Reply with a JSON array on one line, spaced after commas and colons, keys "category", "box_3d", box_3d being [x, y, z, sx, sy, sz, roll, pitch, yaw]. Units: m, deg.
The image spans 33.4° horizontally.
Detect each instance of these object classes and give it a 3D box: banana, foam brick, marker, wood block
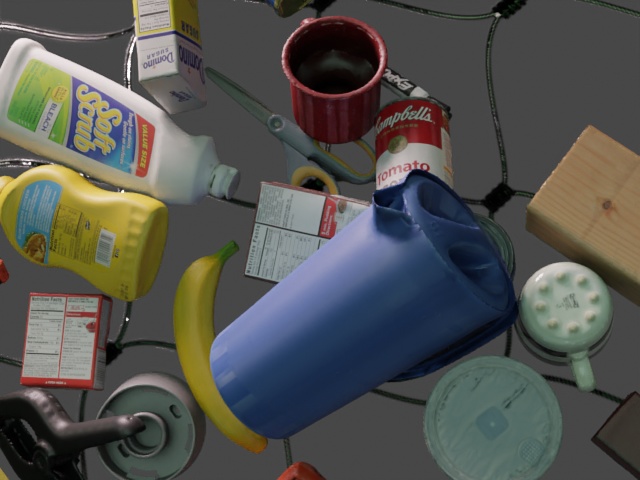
[{"category": "banana", "box_3d": [-0.095, 0.098, 0.963, 0.070, 0.037, 0.198, -12, 75, 8]}, {"category": "foam brick", "box_3d": [0.268, 0.168, 0.870, 0.078, 0.053, 0.051, 39, 87, 15]}, {"category": "marker", "box_3d": [0.072, -0.146, 0.996, 0.121, 0.020, 0.020, 37, 86, 16]}, {"category": "wood block", "box_3d": [0.282, 0.006, 0.885, 0.206, 0.090, 0.091, 37, 87, 16]}]

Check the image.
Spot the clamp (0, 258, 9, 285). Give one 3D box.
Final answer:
[{"category": "clamp", "box_3d": [-0.387, 0.022, 1.025, 0.171, 0.039, 0.120, 18, 66, 16]}]

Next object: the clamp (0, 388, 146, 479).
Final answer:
[{"category": "clamp", "box_3d": [-0.228, 0.199, 0.939, 0.210, 0.036, 0.164, 17, 111, 37]}]

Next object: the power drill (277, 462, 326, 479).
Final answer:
[{"category": "power drill", "box_3d": [-0.016, 0.309, 0.888, 0.188, 0.057, 0.184, 42, 87, 16]}]

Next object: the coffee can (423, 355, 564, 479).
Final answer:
[{"category": "coffee can", "box_3d": [0.139, 0.151, 0.852, 0.103, 0.140, 0.103, -2, 77, 10]}]

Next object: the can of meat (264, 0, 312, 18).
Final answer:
[{"category": "can of meat", "box_3d": [-0.029, -0.276, 1.027, 0.102, 0.057, 0.084, -42, 76, -1]}]

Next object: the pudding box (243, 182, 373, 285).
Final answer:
[{"category": "pudding box", "box_3d": [-0.006, 0.001, 0.959, 0.113, 0.039, 0.090, 13, 95, 15]}]

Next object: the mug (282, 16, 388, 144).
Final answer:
[{"category": "mug", "box_3d": [0.009, -0.150, 0.969, 0.093, 0.081, 0.117, -23, 62, -11]}]

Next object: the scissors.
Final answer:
[{"category": "scissors", "box_3d": [-0.041, -0.088, 1.006, 0.202, 0.016, 0.096, 23, 83, 15]}]

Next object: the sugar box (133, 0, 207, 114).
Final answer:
[{"category": "sugar box", "box_3d": [-0.145, -0.218, 1.016, 0.048, 0.093, 0.176, -11, 76, 9]}]

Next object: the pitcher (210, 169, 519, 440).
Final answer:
[{"category": "pitcher", "box_3d": [0.035, 0.067, 0.876, 0.243, 0.144, 0.149, -37, 84, 25]}]

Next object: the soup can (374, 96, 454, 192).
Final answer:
[{"category": "soup can", "box_3d": [0.082, -0.065, 0.935, 0.068, 0.068, 0.102, -5, 57, 9]}]

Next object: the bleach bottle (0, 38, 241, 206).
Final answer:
[{"category": "bleach bottle", "box_3d": [-0.190, -0.103, 1.015, 0.251, 0.068, 0.102, 22, 84, 13]}]

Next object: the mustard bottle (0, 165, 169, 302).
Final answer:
[{"category": "mustard bottle", "box_3d": [-0.239, -0.018, 1.002, 0.192, 0.058, 0.096, 20, 109, 15]}]

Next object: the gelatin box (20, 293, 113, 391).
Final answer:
[{"category": "gelatin box", "box_3d": [-0.236, 0.094, 0.994, 0.073, 0.030, 0.089, 1, 78, 12]}]

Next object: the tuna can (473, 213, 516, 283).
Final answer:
[{"category": "tuna can", "box_3d": [0.129, 0.020, 0.940, 0.086, 0.033, 0.086, -2, 77, 10]}]
